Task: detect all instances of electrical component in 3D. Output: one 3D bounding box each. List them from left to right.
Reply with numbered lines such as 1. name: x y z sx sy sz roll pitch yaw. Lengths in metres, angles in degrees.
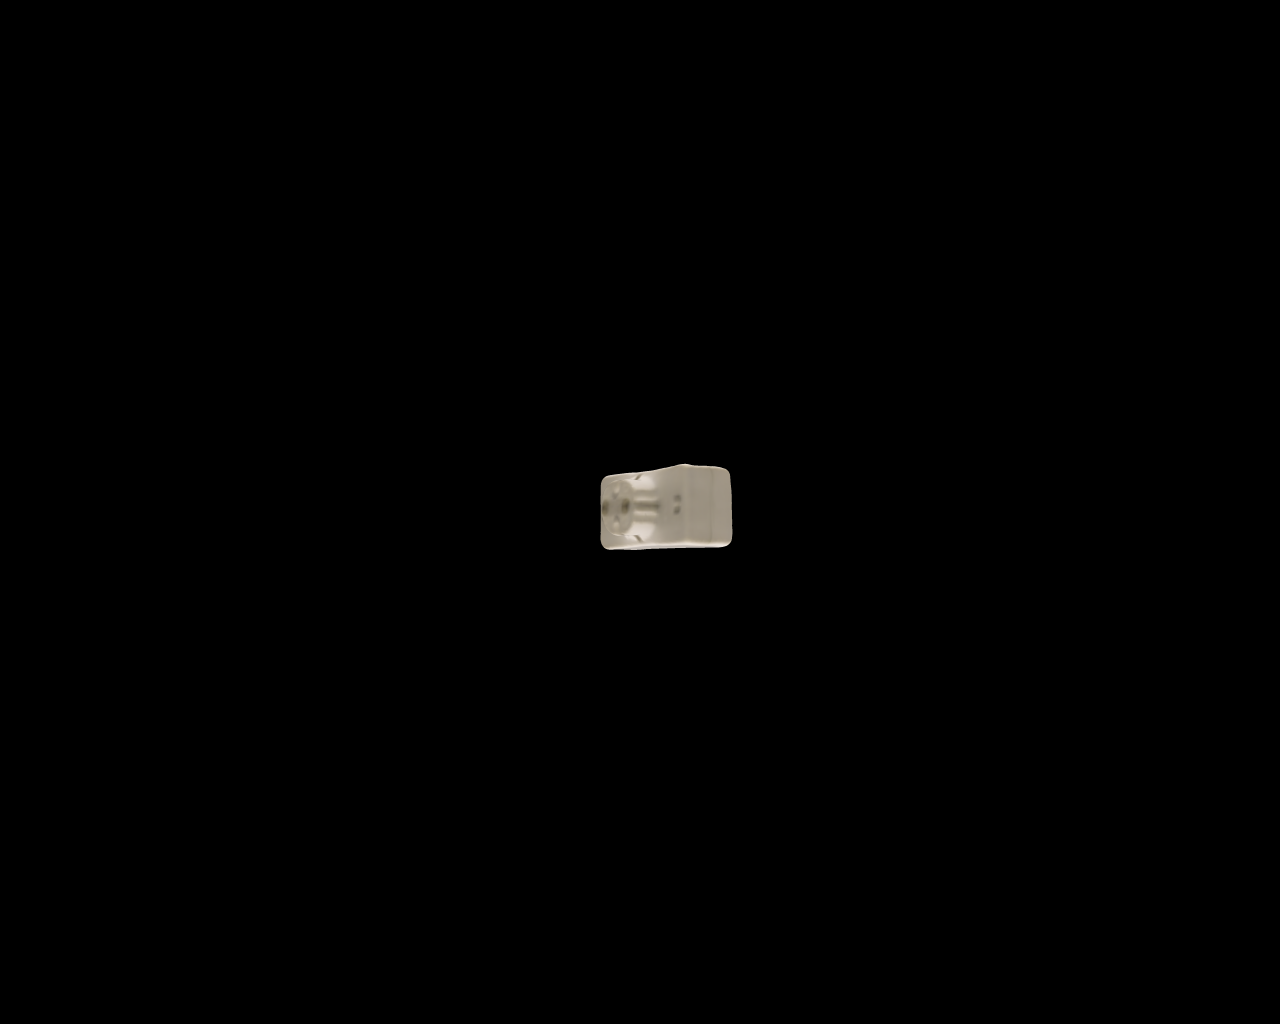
1. electrical component: 0.001 -0.003 0.650 0.076 0.047 0.083 4 -6 -39
